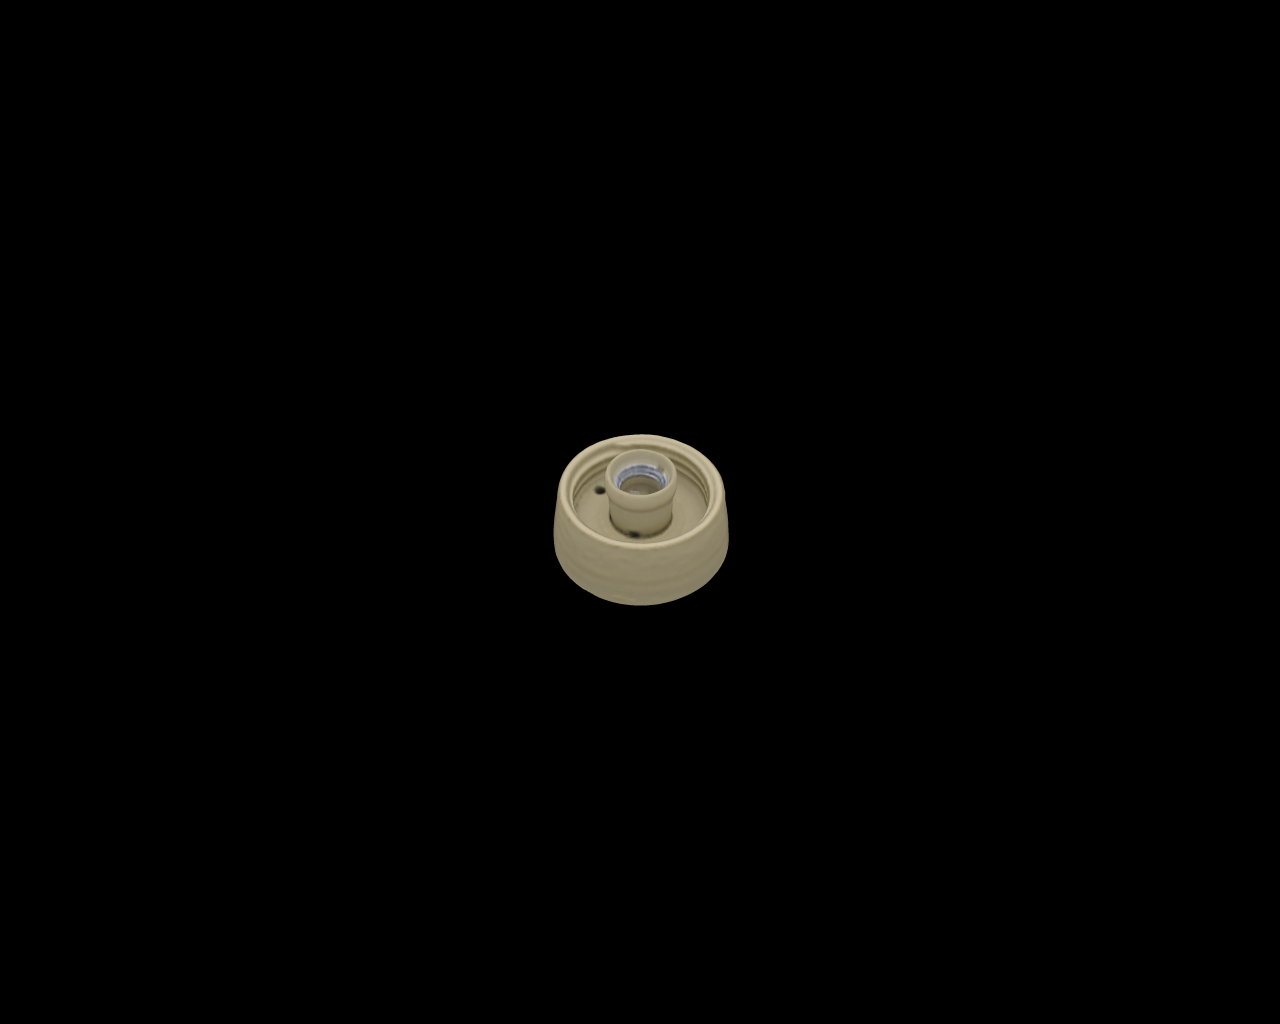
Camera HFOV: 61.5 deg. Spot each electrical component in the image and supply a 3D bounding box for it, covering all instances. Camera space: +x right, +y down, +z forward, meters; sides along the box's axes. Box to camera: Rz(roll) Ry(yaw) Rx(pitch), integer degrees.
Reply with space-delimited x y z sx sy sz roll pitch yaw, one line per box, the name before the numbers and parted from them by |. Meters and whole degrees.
electrical component | 0.001 -0.003 0.650 0.108 0.108 0.060 0 -44 0
